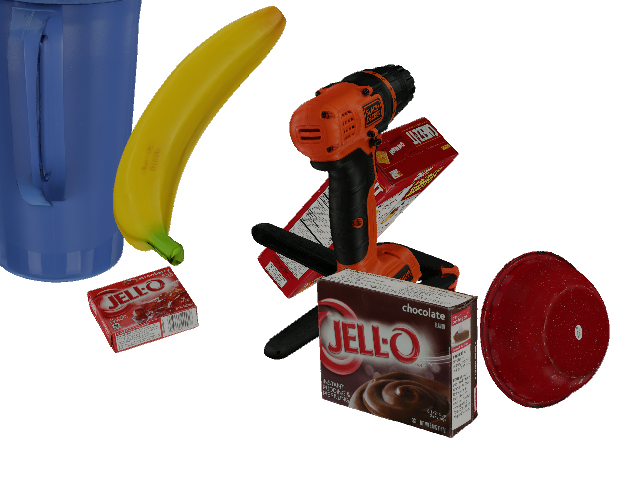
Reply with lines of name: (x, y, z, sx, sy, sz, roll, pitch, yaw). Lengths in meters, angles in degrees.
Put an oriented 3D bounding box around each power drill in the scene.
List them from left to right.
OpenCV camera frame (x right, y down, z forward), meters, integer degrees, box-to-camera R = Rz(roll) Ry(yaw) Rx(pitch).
power drill: (0.040, -0.047, 0.893, 0.057, 0.187, 0.184, 0, 19, 30)

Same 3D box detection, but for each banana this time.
banana: (-0.078, -0.064, 0.633, 0.070, 0.197, 0.037, 6, -33, 19)

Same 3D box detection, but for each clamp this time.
clamp: (0.033, 0.051, 1.055, 0.210, 0.164, 0.036, 3, -41, -3)

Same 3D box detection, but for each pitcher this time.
pitcher: (-0.214, -0.089, 0.854, 0.145, 0.243, 0.148, 25, 31, 37)

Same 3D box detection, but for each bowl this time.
bowl: (0.239, 0.091, 1.074, 0.161, 0.162, 0.055, 0, -1, -32)

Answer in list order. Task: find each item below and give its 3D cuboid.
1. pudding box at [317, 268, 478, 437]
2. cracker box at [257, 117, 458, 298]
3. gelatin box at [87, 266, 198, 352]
pudding box: (0.051, 0.073, 0.718, 0.114, 0.090, 0.039, 9, 21, 37)
cracker box: (0.041, -0.041, 1.256, 0.214, 0.072, 0.163, -48, -12, 35)
gelatin box: (-0.174, 0.066, 1.041, 0.089, 0.030, 0.073, -17, 38, -22)
